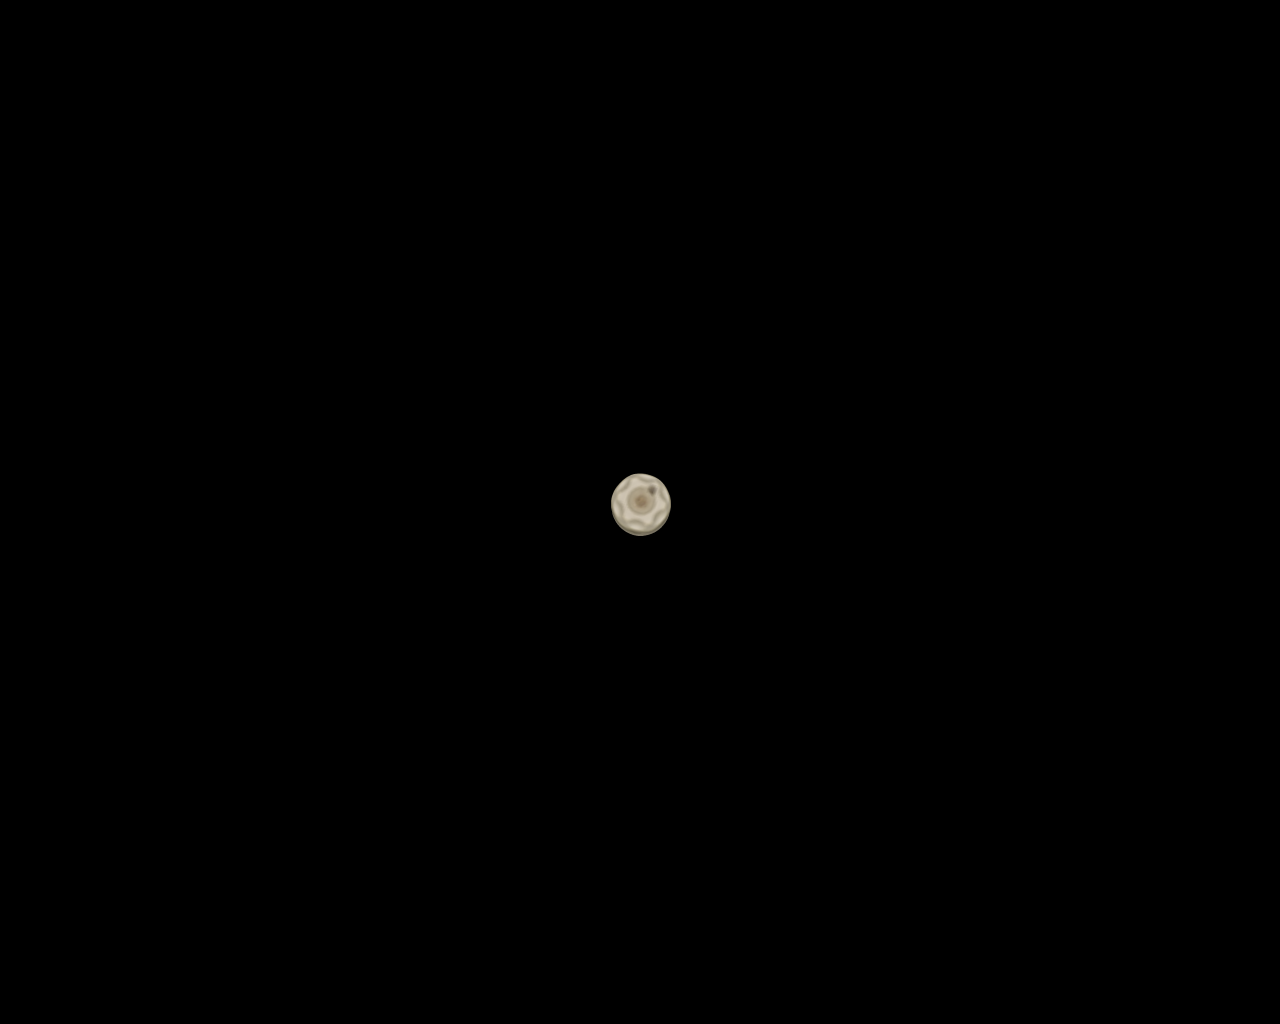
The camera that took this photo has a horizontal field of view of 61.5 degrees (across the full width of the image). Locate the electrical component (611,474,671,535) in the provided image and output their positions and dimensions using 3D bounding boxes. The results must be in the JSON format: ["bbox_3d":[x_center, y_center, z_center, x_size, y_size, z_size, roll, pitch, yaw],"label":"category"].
[{"bbox_3d":[0.001,-0.003,0.650,0.035,0.035,0.061,0,-8,0],"label":"electrical component"}]
